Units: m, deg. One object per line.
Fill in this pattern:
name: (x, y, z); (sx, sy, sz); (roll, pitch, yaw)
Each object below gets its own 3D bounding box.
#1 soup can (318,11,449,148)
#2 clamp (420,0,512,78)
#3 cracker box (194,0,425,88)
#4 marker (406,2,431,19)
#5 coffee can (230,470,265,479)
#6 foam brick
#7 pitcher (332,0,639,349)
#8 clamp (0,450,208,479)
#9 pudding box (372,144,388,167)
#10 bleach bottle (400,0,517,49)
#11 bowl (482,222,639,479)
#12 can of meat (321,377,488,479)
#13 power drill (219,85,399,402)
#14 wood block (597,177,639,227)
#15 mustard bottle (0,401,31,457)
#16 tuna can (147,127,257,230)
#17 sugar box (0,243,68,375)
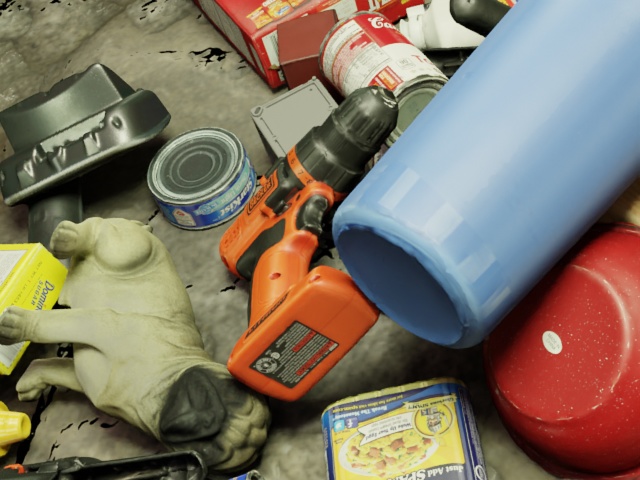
soup can: (0.050, -0.120, 0.806); (0.068, 0.068, 0.102); (-30, 47, -6)
clamp: (0.174, -0.135, 0.806); (0.210, 0.165, 0.036); (10, 84, -10)
cracker box: (-0.030, -0.250, 0.985); (0.164, 0.072, 0.214); (-31, 49, -9)
marker: (0.136, -0.208, 0.929); (0.121, 0.020, 0.020); (-13, 50, 8)
coffee can: (-0.088, 0.206, 0.621); (0.140, 0.103, 0.103); (-20, 49, 3)
foam brick: (-0.002, -0.141, 0.884); (0.051, 0.078, 0.053); (-11, 50, 9)
pitcher: (0.116, -0.054, 0.635); (0.145, 0.149, 0.242); (35, 67, 23)
clamp: (-0.167, 0.158, 0.672); (0.172, 0.120, 0.039); (-16, 77, 41)
pudding box: (0.096, -0.071, 0.822); (0.114, 0.039, 0.090); (-8, 50, 15)
bleach bottle: (0.189, -0.179, 0.862); (0.251, 0.068, 0.102); (-6, 54, 17)
bowl: (0.153, 0.063, 0.633); (0.162, 0.055, 0.162); (-13, 71, 40)
can of meat: (0.052, 0.139, 0.658); (0.102, 0.057, 0.084); (-13, 48, 8)
power drill: (-0.005, 0.001, 0.716); (0.185, 0.057, 0.187); (-49, 24, 28)
wood block: (0.273, 0.023, 0.654); (0.090, 0.090, 0.206); (-36, 51, -10)
mustard bottle: (-0.299, 0.143, 0.772); (0.192, 0.058, 0.096); (-7, 54, 13)
tuna can: (-0.097, -0.052, 0.874); (0.086, 0.033, 0.086); (-9, 51, 12)
sugar box: (-0.276, 0.051, 0.816); (0.177, 0.048, 0.093); (-3, 49, 43)
